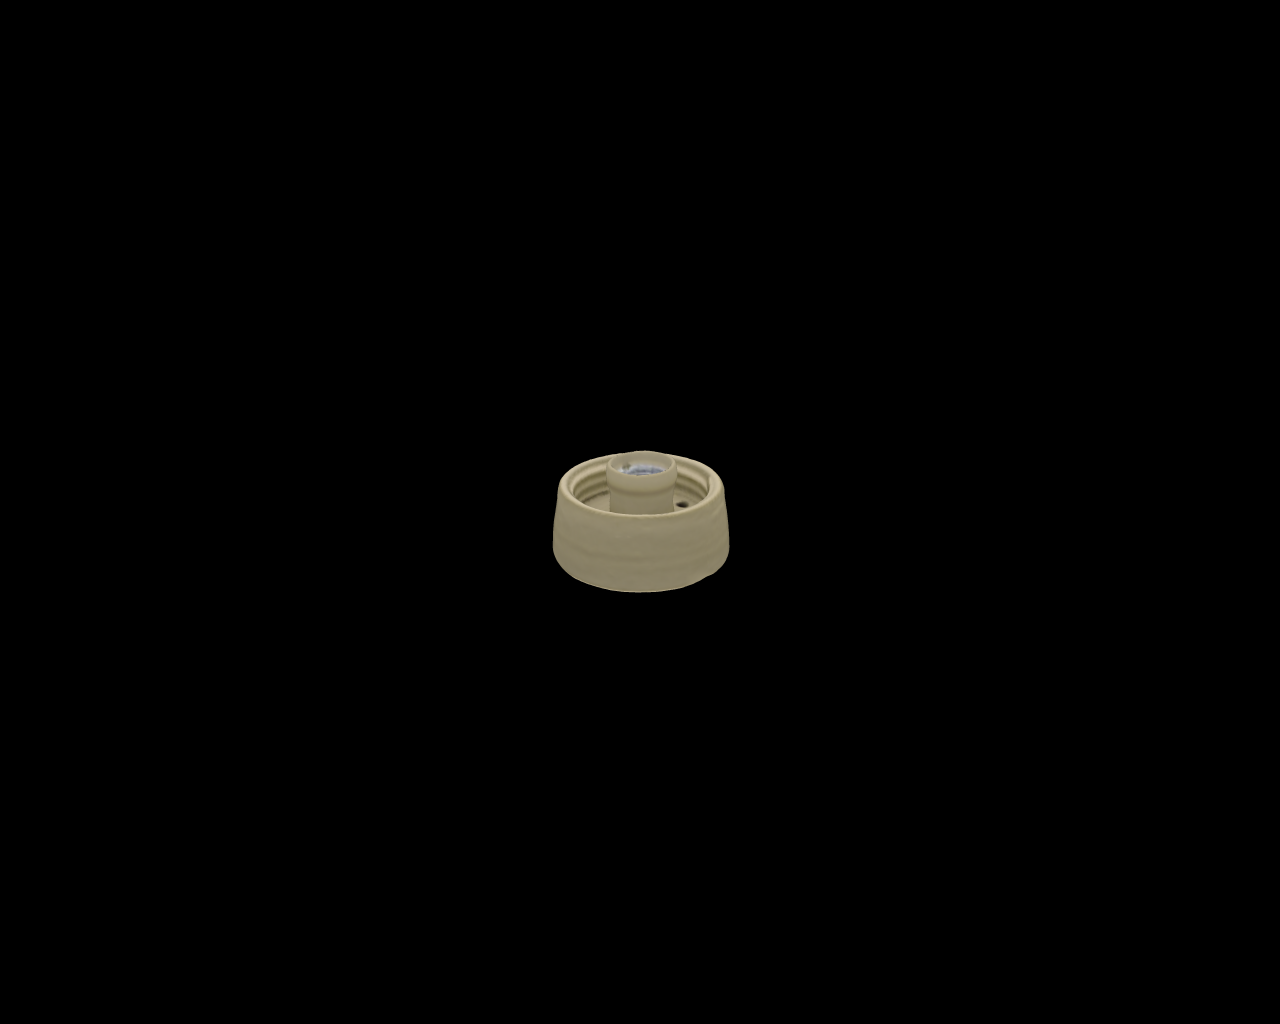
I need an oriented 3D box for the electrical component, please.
[{"bbox_3d":[0.001,-0.003,0.650,0.108,0.060,0.108,0,24,0],"label":"electrical component"}]
